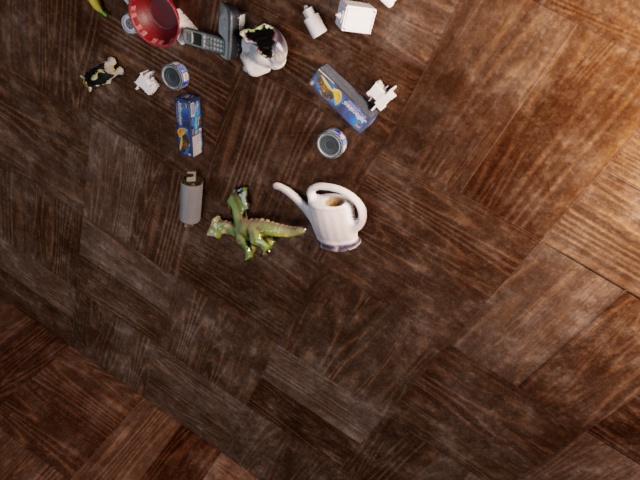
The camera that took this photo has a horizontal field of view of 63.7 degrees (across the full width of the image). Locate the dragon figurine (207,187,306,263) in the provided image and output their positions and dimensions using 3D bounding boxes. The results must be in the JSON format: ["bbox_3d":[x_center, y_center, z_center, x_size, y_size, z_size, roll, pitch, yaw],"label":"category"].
[{"bbox_3d":[-0.236,-0.066,1.742,0.406,0.124,0.242,-24,98,37],"label":"dragon figurine"}]

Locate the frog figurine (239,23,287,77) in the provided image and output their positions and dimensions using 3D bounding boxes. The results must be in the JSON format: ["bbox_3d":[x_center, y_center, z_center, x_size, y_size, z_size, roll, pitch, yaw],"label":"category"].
[{"bbox_3d":[-0.157,-0.519,1.435,0.137,0.124,0.157,25,165,1],"label":"frog figurine"}]

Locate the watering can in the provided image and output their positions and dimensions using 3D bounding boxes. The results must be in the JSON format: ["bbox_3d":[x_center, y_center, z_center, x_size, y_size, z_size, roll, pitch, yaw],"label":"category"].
[{"bbox_3d":[0.005,-0.081,1.607,0.349,0.106,0.220,12,126,38],"label":"watering can"}]
